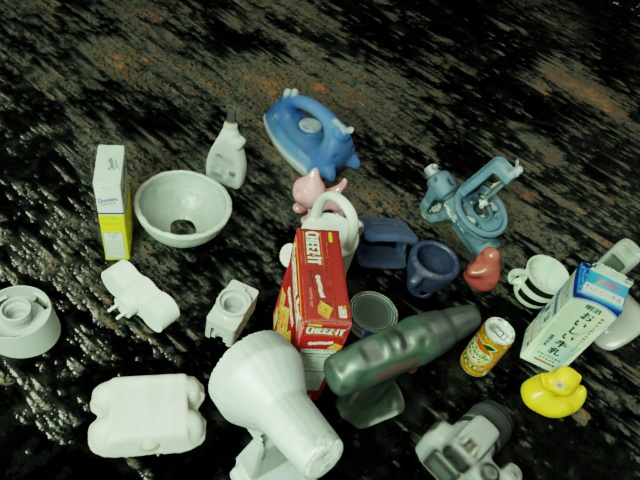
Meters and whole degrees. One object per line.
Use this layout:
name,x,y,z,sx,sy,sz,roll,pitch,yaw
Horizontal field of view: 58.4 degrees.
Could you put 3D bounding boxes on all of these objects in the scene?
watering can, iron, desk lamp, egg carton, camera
watering can,0.010,0.005,0.961,0.101,0.194,0.173,28,48,10
iron,-0.026,-0.242,1.207,0.257,0.141,0.119,42,51,21
desk lamp,-0.049,0.246,0.715,0.118,0.213,0.202,-22,58,-31
egg carton,-0.230,0.237,0.770,0.150,0.069,0.107,0,49,-16
camera,0.236,0.301,0.825,0.137,0.101,0.143,-30,63,-35

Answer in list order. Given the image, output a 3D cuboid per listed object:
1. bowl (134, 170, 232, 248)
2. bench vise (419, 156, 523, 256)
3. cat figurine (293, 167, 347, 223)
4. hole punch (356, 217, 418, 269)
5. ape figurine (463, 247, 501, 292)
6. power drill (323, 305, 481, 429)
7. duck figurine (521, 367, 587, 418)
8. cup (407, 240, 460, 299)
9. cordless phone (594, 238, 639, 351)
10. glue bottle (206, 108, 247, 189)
bowl,-0.241,-0.042,1.013,0.167,0.075,0.167,8,47,-9
bench vise,0.286,-0.089,1.107,0.207,0.220,0.122,31,48,13
cat figurine,-0.003,-0.088,1.092,0.128,0.118,0.067,-14,54,-26
hole punch,0.117,-0.009,1.074,0.109,0.091,0.101,2,49,-14
ape figurine,0.311,0.048,1.079,0.078,0.092,0.076,-13,54,-25
power drill,0.104,0.182,0.819,0.230,0.208,0.075,-14,54,-26
duck figurine,0.393,0.240,0.935,0.104,0.086,0.077,8,48,-9
cup,0.185,0.068,1.022,0.091,0.095,0.118,38,50,18
cordless phone,0.538,0.098,1.036,0.094,0.185,0.147,-19,56,-29
glue bottle,-0.172,-0.177,1.085,0.078,0.173,0.037,23,47,5
